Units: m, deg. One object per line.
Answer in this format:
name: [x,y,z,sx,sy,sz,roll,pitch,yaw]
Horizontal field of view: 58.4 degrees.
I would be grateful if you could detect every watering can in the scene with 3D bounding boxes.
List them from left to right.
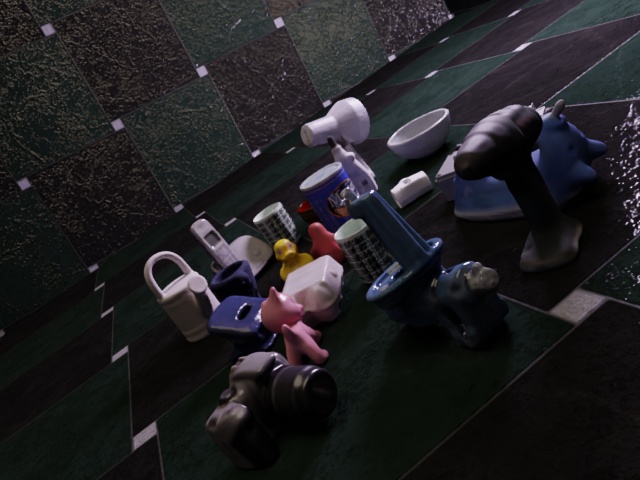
watering can: [-0.281,0.107,1.186,0.172,0.194,0.101,-22,21,30]

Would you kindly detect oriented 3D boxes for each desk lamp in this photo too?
desk lamp: [0.055,-0.236,1.480,0.203,0.214,0.117,-43,21,-28]

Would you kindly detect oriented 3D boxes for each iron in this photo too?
iron: [0.292,-0.118,0.891,0.257,0.142,0.119,-15,25,44]

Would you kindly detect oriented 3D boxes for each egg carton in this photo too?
egg carton: [-0.010,0.090,0.978,0.107,0.069,0.150,-28,19,16]

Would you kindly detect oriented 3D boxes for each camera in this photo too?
camera: [-0.058,0.200,0.721,0.136,0.101,0.143,-16,25,42]

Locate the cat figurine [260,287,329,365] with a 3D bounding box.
cat figurine: [-0.050,0.128,0.867,0.067,0.118,0.127,-33,18,-1]

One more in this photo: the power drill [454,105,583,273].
power drill: [0.252,-0.068,0.721,0.075,0.209,0.230,-18,23,38]

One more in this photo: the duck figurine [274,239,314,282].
duck figurine: [-0.062,0.035,1.180,0.077,0.086,0.104,-34,18,-4]

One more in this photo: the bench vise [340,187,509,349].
bench vise: [0.123,0.018,0.697,0.206,0.220,0.122,-15,25,44]

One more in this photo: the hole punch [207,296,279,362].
hole punch: [-0.127,0.142,1.003,0.101,0.091,0.109,-23,21,28]

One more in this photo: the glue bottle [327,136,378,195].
glue bottle: [0.066,-0.173,1.365,0.078,0.173,0.037,-28,19,15]

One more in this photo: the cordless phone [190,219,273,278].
cordless phone: [-0.206,0.012,1.323,0.094,0.185,0.148,-17,24,39]

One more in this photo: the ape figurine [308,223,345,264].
ape figurine: [0.010,0.004,1.130,0.077,0.092,0.076,-28,19,16]

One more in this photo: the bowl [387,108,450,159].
bowl: [0.253,-0.248,1.403,0.167,0.075,0.167,-29,18,11]

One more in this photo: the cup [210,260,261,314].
cup: [-0.154,0.101,1.152,0.092,0.095,0.117,-43,21,-28]
